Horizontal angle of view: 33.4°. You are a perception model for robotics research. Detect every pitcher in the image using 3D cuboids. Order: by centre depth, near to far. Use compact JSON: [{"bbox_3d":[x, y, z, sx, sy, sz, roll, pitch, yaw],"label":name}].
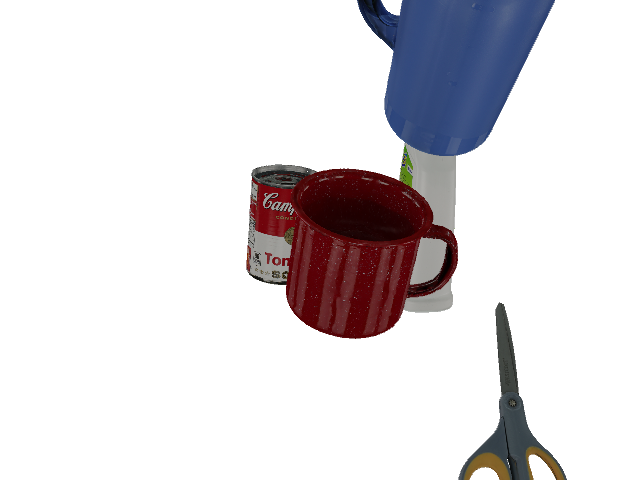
[{"bbox_3d":[0.117,-0.190,0.935,0.144,0.149,0.243,-19,-29,-20],"label":"pitcher"}]

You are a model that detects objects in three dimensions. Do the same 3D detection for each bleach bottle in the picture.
[{"bbox_3d":[0.120,-0.052,1.206,0.068,0.251,0.102,-2,23,-13],"label":"bleach bottle"}]

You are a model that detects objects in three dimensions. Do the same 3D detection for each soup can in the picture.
[{"bbox_3d":[-0.037,-0.016,1.038,0.068,0.102,0.068,4,20,-2],"label":"soup can"}]

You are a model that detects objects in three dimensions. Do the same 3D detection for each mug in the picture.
[{"bbox_3d":[0.033,0.011,0.708,0.117,0.081,0.093,3,33,-10],"label":"mug"}]

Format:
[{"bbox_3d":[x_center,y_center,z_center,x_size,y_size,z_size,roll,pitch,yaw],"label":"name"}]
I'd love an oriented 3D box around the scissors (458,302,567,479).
[{"bbox_3d":[0.139,0.145,0.865,0.096,0.202,0.016,-10,-32,-12],"label":"scissors"}]
